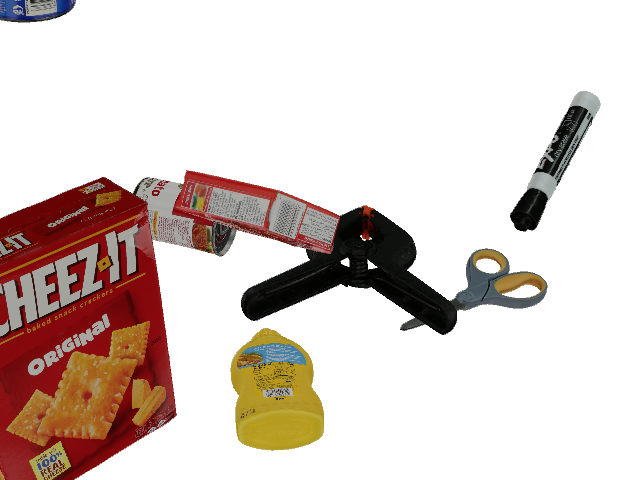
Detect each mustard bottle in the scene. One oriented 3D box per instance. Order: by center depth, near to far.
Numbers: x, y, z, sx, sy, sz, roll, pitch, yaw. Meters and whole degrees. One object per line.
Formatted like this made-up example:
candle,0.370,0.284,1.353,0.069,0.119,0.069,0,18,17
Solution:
mustard bottle,-0.055,0.160,1.230,0.096,0.058,0.191,-4,29,-6

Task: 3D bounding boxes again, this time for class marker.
marker,0.158,-0.053,0.717,0.020,0.121,0.020,25,-29,15

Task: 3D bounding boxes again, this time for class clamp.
clamp,0.041,0.022,0.888,0.165,0.036,0.209,7,23,12

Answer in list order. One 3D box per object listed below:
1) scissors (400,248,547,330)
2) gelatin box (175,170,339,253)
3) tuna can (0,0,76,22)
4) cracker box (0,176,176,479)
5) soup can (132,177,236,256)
scissors,0.145,0.048,1.100,0.201,0.016,0.096,-6,40,-29
gelatin box,-0.039,-0.018,0.702,0.073,0.030,0.089,14,-3,29
tuna can,-0.238,-0.206,0.851,0.086,0.034,0.086,5,35,-4
cracker box,-0.202,0.081,0.829,0.163,0.214,0.072,-28,39,-36
soup can,-0.147,-0.026,1.151,0.102,0.068,0.068,12,3,15
